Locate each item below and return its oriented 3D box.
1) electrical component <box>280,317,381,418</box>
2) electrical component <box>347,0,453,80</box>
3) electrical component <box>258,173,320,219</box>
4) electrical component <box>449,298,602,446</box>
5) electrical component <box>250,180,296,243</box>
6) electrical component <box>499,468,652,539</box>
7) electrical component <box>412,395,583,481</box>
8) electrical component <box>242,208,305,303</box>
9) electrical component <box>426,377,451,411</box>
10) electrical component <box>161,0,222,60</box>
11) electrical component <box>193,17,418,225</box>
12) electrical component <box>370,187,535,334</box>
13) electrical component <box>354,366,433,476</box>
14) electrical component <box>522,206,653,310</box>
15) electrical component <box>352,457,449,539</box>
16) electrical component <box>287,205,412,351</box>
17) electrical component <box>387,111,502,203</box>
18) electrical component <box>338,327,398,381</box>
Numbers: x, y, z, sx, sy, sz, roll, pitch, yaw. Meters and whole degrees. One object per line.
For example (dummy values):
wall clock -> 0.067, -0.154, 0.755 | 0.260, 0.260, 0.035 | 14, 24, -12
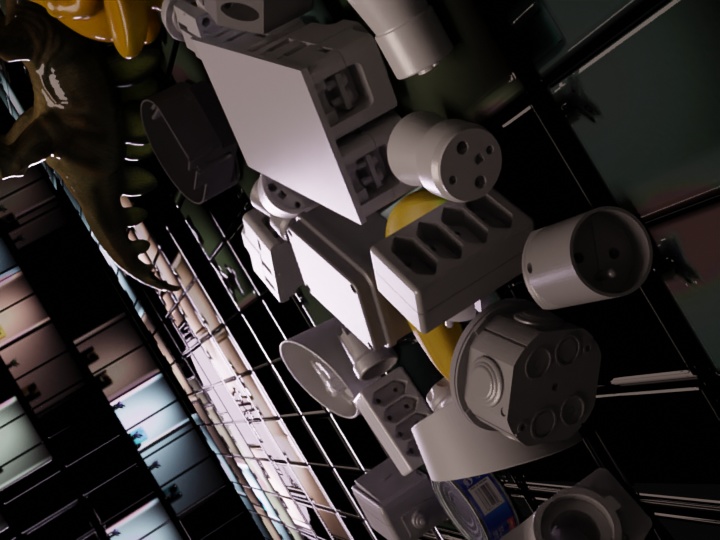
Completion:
electrical component -> -0.024, 0.096, 1.041 | 0.099, 0.064, 0.099 | 51, 161, 25
electrical component -> 0.021, -0.135, 0.570 | 0.065, 0.044, 0.044 | 59, 164, -16
electrical component -> -0.055, -0.069, 0.871 | 0.055, 0.055, 0.047 | 60, 167, -2
electrical component -> 0.096, 0.060, 0.621 | 0.051, 0.080, 0.080 | 23, 141, 54
electrical component -> -0.062, -0.055, 0.927 | 0.055, 0.045, 0.045 | 47, 159, 33
electrical component -> 0.135, 0.174, 0.684 | 0.050, 0.089, 0.055 | 50, 161, 28
electrical component -> 0.086, 0.105, 0.700 | 0.064, 0.099, 0.099 | 62, 164, 13
electrical component -> -0.073, -0.023, 1.002 | 0.055, 0.050, 0.089 | 49, 160, 30
electrical component -> 0.081, 0.110, 0.823 | 0.061, 0.035, 0.035 | 49, 161, 21
electrical component -> -0.128, -0.201, 0.867 | 0.055, 0.048, 0.066 | 36, 153, 36
electrical component -> -0.035, -0.112, 0.731 | 0.186, 0.060, 0.105 | 31, 147, 57
electrical component -> 0.057, 0.004, 0.628 | 0.047, 0.083, 0.075 | 45, 158, 38
electrical component -> 0.035, 0.141, 0.979 | 0.083, 0.047, 0.075 | 56, 163, 10
electrical component -> 0.107, -0.004, 0.542 | 0.043, 0.043, 0.081 | 60, 163, -2
electrical component -> 0.041, 0.235, 1.094 | 0.061, 0.062, 0.096 | 64, 162, -14
electrical component -> 0.000, 0.000, 0.825 | 0.113, 0.057, 0.078 | 41, 155, 46
electrical component -> 0.048, -0.064, 0.606 | 0.055, 0.045, 0.045 | 29, 146, 57
electrical component -> 0.006, 0.069, 0.956 | 0.046, 0.040, 0.040 | 58, 164, 22
